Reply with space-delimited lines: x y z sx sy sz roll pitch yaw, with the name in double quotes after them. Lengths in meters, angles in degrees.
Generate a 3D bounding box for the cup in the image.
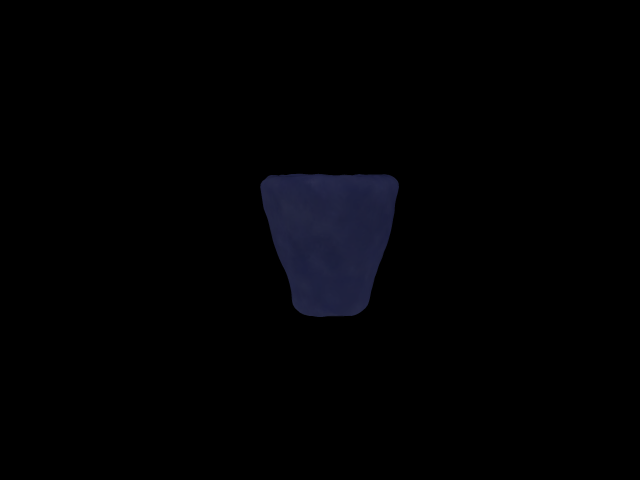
0.004 0.001 0.400 0.092 0.095 0.117 -1 7 -11 "cup"
